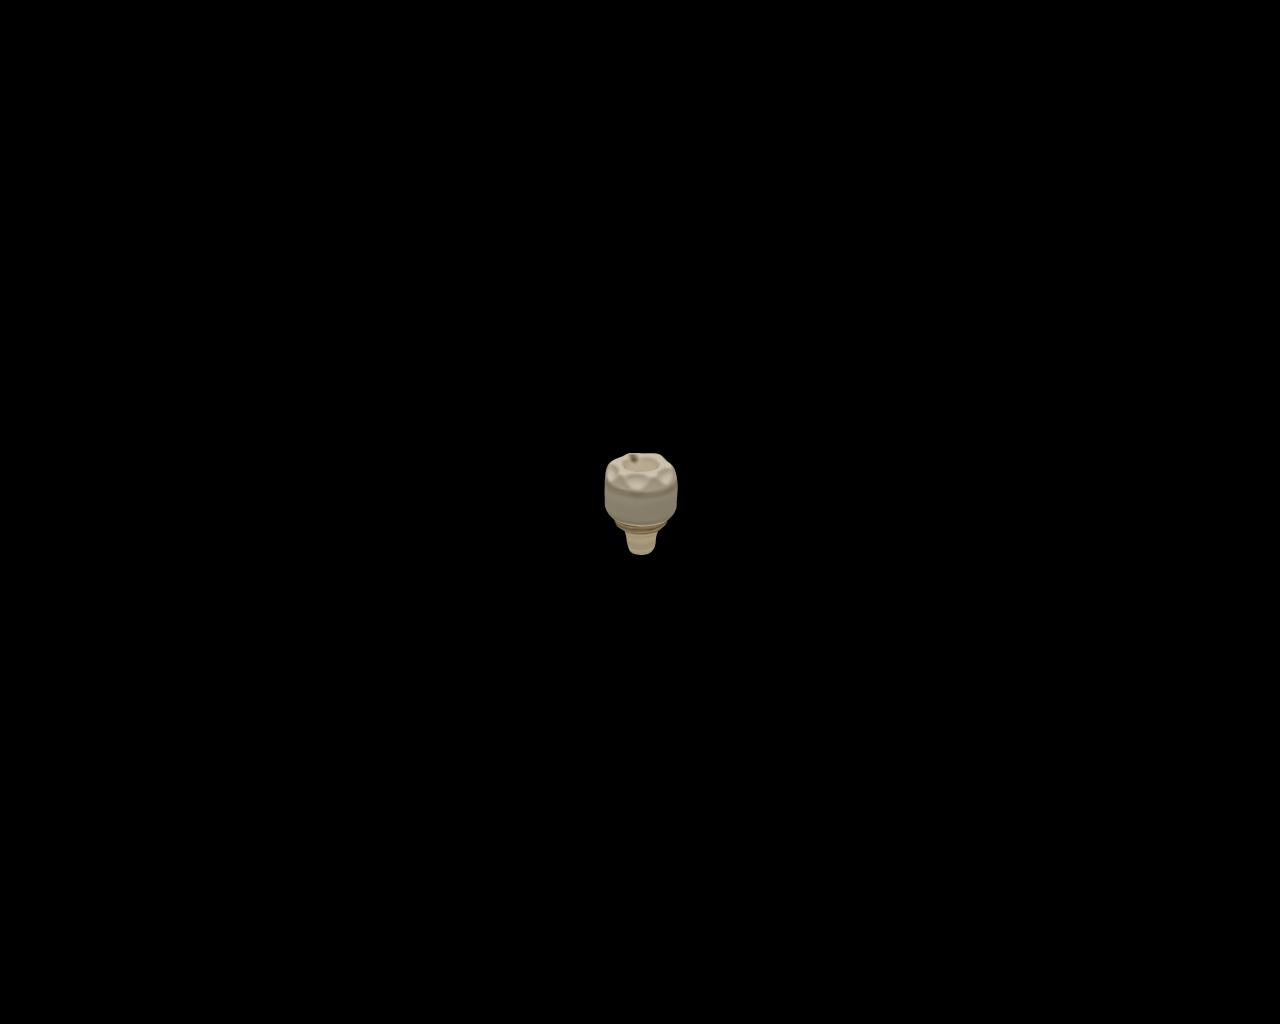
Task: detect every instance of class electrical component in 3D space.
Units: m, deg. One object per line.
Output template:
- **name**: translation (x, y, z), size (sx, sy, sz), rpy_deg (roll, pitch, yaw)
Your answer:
- **electrical component**: translation (0.001, -0.003, 0.650), size (0.043, 0.062, 0.043), rpy_deg (0, 27, 0)
